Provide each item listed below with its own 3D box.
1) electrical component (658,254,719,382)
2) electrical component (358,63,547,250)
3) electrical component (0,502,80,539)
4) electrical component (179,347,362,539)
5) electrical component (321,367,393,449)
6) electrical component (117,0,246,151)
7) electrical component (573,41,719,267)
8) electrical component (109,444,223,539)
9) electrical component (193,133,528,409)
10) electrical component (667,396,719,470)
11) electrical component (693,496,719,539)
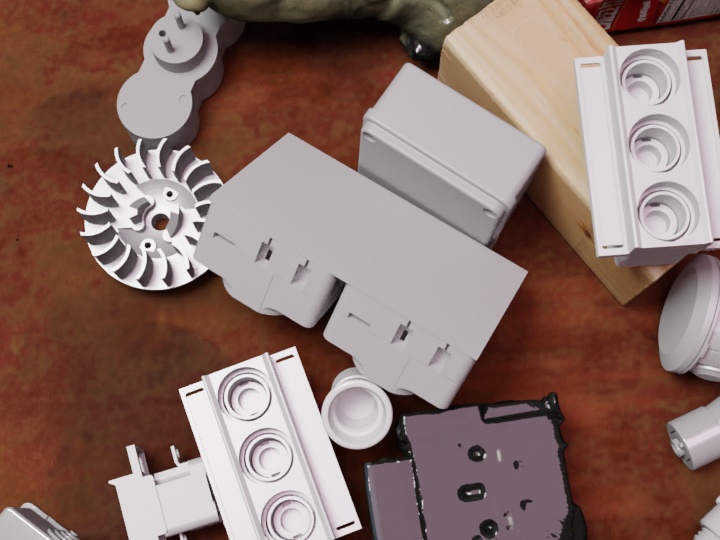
[{"bbox_3d":[0.232,0.033,0.705,0.051,0.080,0.080,16,77,-2],"label":"electrical component"},{"bbox_3d":[0.057,-0.069,0.713,0.109,0.108,0.056,33,76,7],"label":"electrical component"},{"bbox_3d":[-0.209,0.206,0.676,0.100,0.048,0.099,35,79,8],"label":"electrical component"},{"bbox_3d":[-0.057,0.121,0.690,0.079,0.063,0.121,-20,78,-5],"label":"electrical component"},{"bbox_3d":[-0.002,0.086,0.697,0.044,0.065,0.044,0,97,0],"label":"electrical component"},{"bbox_3d":[-0.125,-0.153,0.749,0.052,0.073,0.138,21,77,5],"label":"electrical component"},{"bbox_3d":[0.171,-0.066,0.642,0.079,0.063,0.121,-4,77,0],"label":"electrical component"},{"bbox_3d":[-0.123,0.150,0.694,0.064,0.042,0.081,-16,78,-6],"label":"electrical component"},{"bbox_3d":[0.000,0.000,0.692,0.186,0.060,0.105,31,36,7],"label":"electrical component"},{"bbox_3d":[0.237,0.104,0.708,0.065,0.044,0.044,-25,78,-1],"label":"electrical component"},{"bbox_3d":[0.234,0.176,0.689,0.062,0.048,0.048,-42,80,-3],"label":"electrical component"}]
